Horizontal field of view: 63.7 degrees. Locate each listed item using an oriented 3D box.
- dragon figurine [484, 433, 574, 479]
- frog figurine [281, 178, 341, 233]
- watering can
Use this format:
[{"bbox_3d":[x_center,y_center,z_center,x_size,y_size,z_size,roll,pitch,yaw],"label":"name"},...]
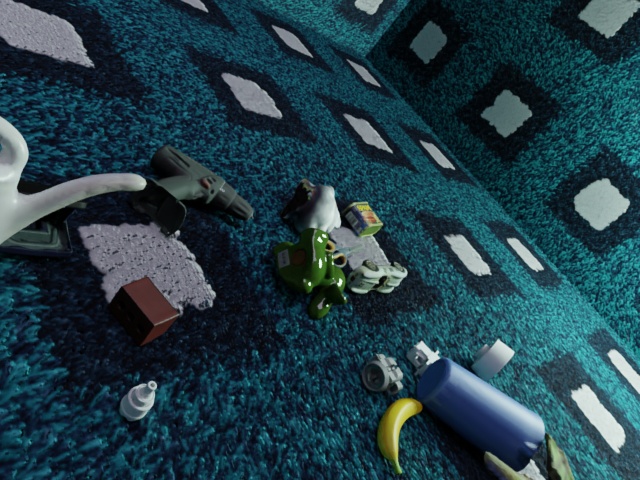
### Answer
[{"bbox_3d":[0.403,0.461,0.925,0.407,0.121,0.247,62,33,-12],"label":"dragon figurine"},{"bbox_3d":[0.004,-0.063,1.257,0.157,0.122,0.140,34,60,-34],"label":"frog figurine"},{"bbox_3d":[-0.401,-0.043,0.594,0.345,0.222,0.106,19,16,-37],"label":"watering can"}]
